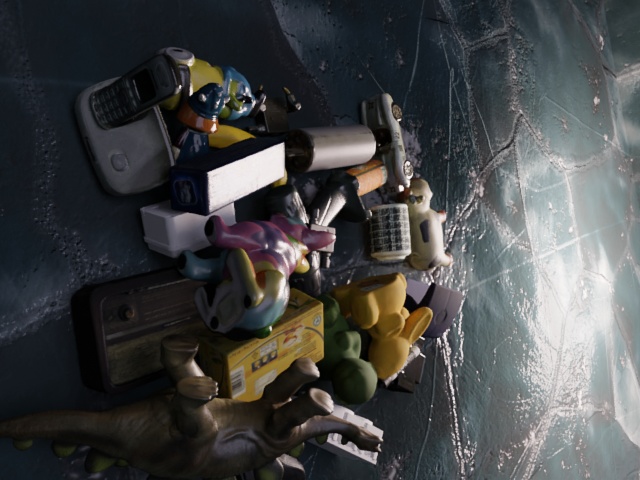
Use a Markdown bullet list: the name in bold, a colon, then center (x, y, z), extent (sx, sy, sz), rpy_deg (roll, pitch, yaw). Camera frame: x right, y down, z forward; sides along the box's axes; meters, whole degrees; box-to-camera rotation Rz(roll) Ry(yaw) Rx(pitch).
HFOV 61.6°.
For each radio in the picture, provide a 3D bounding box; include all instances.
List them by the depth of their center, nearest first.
- **radio**: center (-0.199, 0.102, 0.713), extent (0.229, 0.073, 0.131), rpy_deg (-14, 94, -46)

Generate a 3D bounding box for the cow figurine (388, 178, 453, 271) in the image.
- **cow figurine**: center (0.206, -0.032, 1.117), extent (0.127, 0.086, 0.194), rpy_deg (-5, 88, -50)

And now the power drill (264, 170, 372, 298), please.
- **power drill**: center (-0.001, -0.010, 0.923), extent (0.207, 0.086, 0.231), rpy_deg (-40, 120, -33)

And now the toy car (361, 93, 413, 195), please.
- **toy car**: center (0.132, -0.190, 1.075), extent (0.056, 0.074, 0.201), rpy_deg (-12, 91, -48)

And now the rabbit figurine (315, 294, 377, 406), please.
- **rabbit figurine**: center (0.026, 0.200, 0.843), extent (0.121, 0.170, 0.158), rpy_deg (-36, 131, -7)

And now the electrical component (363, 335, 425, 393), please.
- **electrical component**: center (0.147, 0.227, 1.033), extent (0.134, 0.058, 0.115), rpy_deg (33, 64, -35)

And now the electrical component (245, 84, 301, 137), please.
- **electrical component**: center (-0.080, -0.214, 0.898), extent (0.102, 0.045, 0.078), rpy_deg (-7, 87, -44)

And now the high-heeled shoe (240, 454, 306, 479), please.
- **high-heeled shoe**: center (-0.098, 0.294, 0.807), extent (0.086, 0.145, 0.248), rpy_deg (-27, 135, -10)

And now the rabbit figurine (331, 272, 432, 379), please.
- **rabbit figurine**: center (0.110, 0.151, 0.941), extent (0.162, 0.122, 0.173), rpy_deg (-15, 94, -37)

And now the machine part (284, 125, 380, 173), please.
- **machine part**: center (0.019, -0.166, 0.963), extent (0.243, 0.079, 0.079), rpy_deg (-17, 95, -44)

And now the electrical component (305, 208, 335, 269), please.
- **electrical component**: center (-0.002, -0.003, 0.851), extent (0.063, 0.021, 0.094), rpy_deg (8, 85, -45)

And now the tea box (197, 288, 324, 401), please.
- **tea box**: center (-0.075, 0.144, 0.728), extent (0.169, 0.068, 0.098), rpy_deg (-22, 122, -42)

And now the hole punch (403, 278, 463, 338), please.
- **hole punch**: center (0.226, 0.142, 1.102), extent (0.142, 0.092, 0.115), rpy_deg (19, 74, -44)

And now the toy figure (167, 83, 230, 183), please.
- **toy figure**: center (-0.175, -0.147, 0.746), extent (0.058, 0.064, 0.154), rpy_deg (21, 107, -1)

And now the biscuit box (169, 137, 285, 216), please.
- **biscuit box**: center (-0.123, -0.094, 0.749), extent (0.203, 0.063, 0.059), rpy_deg (-38, 134, -56)

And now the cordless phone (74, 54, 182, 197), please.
- **cordless phone**: center (-0.213, -0.140, 0.666), extent (0.089, 0.184, 0.146), rpy_deg (-25, 100, -47)

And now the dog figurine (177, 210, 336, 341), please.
- **dog figurine**: center (-0.060, 0.037, 0.718), extent (0.219, 0.108, 0.192), rpy_deg (-1, 47, -47)

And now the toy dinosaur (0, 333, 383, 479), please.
- **toy dinosaur**: center (-0.152, 0.216, 0.605), extent (0.471, 0.105, 0.198), rpy_deg (13, 111, -14)

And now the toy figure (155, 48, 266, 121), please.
- **toy figure**: center (-0.168, -0.220, 0.793), extent (0.180, 0.082, 0.089), rpy_deg (12, 73, -44)
